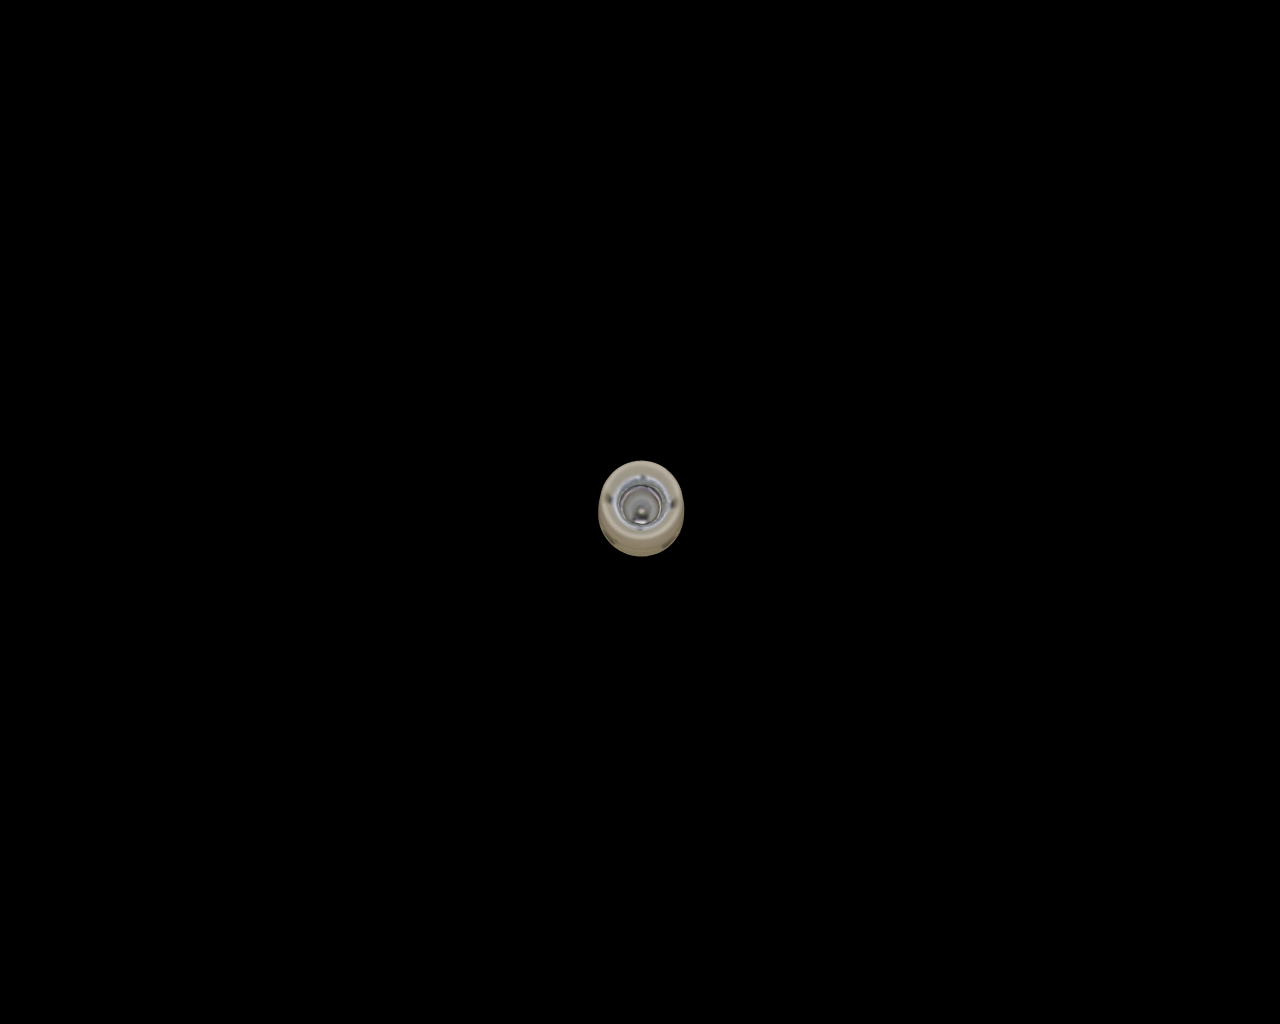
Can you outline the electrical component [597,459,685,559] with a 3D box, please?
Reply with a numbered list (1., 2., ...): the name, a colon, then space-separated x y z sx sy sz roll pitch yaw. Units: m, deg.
1. electrical component: 0.001 -0.003 0.650 0.055 0.055 0.047 0 -12 0
